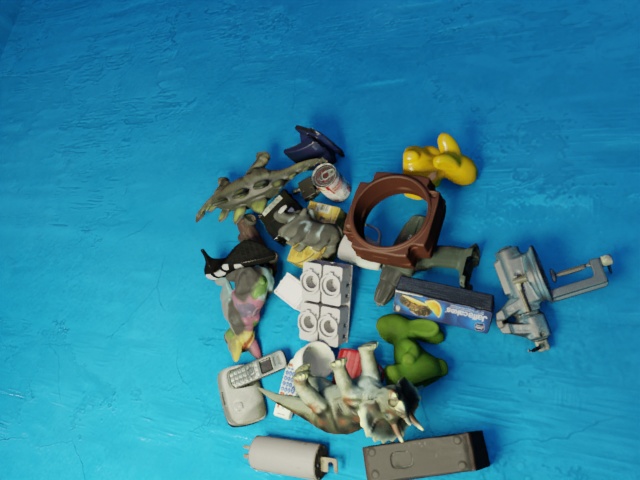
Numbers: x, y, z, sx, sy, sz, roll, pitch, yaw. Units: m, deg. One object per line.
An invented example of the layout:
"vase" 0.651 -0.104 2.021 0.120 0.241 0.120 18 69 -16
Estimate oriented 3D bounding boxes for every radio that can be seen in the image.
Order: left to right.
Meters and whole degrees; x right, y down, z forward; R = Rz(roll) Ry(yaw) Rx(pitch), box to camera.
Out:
"radio" 0.204 0.425 1.054 0.230 0.131 0.073 -18 65 20

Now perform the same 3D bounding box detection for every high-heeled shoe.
"high-heeled shoe" -0.206 0.074 1.404 0.249 0.145 0.086 4 50 27

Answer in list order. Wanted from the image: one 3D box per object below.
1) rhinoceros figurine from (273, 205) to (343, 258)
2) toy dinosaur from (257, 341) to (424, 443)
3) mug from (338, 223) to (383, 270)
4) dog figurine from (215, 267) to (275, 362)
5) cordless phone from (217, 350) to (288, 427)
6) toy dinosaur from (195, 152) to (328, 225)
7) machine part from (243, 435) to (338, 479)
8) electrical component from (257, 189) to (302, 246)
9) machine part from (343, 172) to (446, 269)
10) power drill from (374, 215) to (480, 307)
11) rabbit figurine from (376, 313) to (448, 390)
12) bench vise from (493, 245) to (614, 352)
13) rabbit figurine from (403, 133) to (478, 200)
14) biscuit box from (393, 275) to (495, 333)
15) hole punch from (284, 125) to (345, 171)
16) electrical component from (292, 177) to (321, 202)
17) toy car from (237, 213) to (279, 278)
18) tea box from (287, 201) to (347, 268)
"rhinoceros figurine" -0.036 -0.027 1.309 0.191 0.073 0.112 20 82 31
"toy dinosaur" 0.044 0.330 1.089 0.405 0.131 0.192 -29 81 41
"mug" 0.114 0.020 1.297 0.107 0.080 0.109 27 81 23
"dog figurine" -0.181 0.190 1.346 0.192 0.108 0.219 -25 69 44
"cordless phone" -0.148 0.356 1.296 0.184 0.088 0.147 -27 60 11
"toy dinosaur" -0.170 -0.140 1.438 0.472 0.105 0.199 -26 29 25
"machine part" -0.071 0.486 1.205 0.243 0.079 0.079 -3 69 27
"electrical component" -0.091 -0.052 1.438 0.115 0.058 0.134 -44 57 9
"machine part" 0.166 -0.047 1.203 0.201 0.087 0.201 11 70 29
"power drill" 0.245 0.064 1.214 0.208 0.086 0.232 11 74 38
"rabbit figurine" 0.188 0.225 1.147 0.159 0.121 0.170 -28 63 7
"bench vise" 0.459 0.099 1.061 0.241 0.128 0.223 -22 64 23
"rabbit figurine" 0.283 -0.177 1.255 0.173 0.162 0.122 10 63 12
"biscuit box" 0.259 0.134 1.126 0.203 0.059 0.063 12 32 17
"hole punch" -0.020 -0.239 1.436 0.116 0.142 0.092 22 80 46
"electrical component" -0.031 -0.136 1.461 0.094 0.021 0.063 -26 62 16
"toy car" -0.170 0.020 1.432 0.202 0.053 0.089 58 139 31
"tea box" -0.003 -0.004 1.367 0.098 0.068 0.169 17 80 31
